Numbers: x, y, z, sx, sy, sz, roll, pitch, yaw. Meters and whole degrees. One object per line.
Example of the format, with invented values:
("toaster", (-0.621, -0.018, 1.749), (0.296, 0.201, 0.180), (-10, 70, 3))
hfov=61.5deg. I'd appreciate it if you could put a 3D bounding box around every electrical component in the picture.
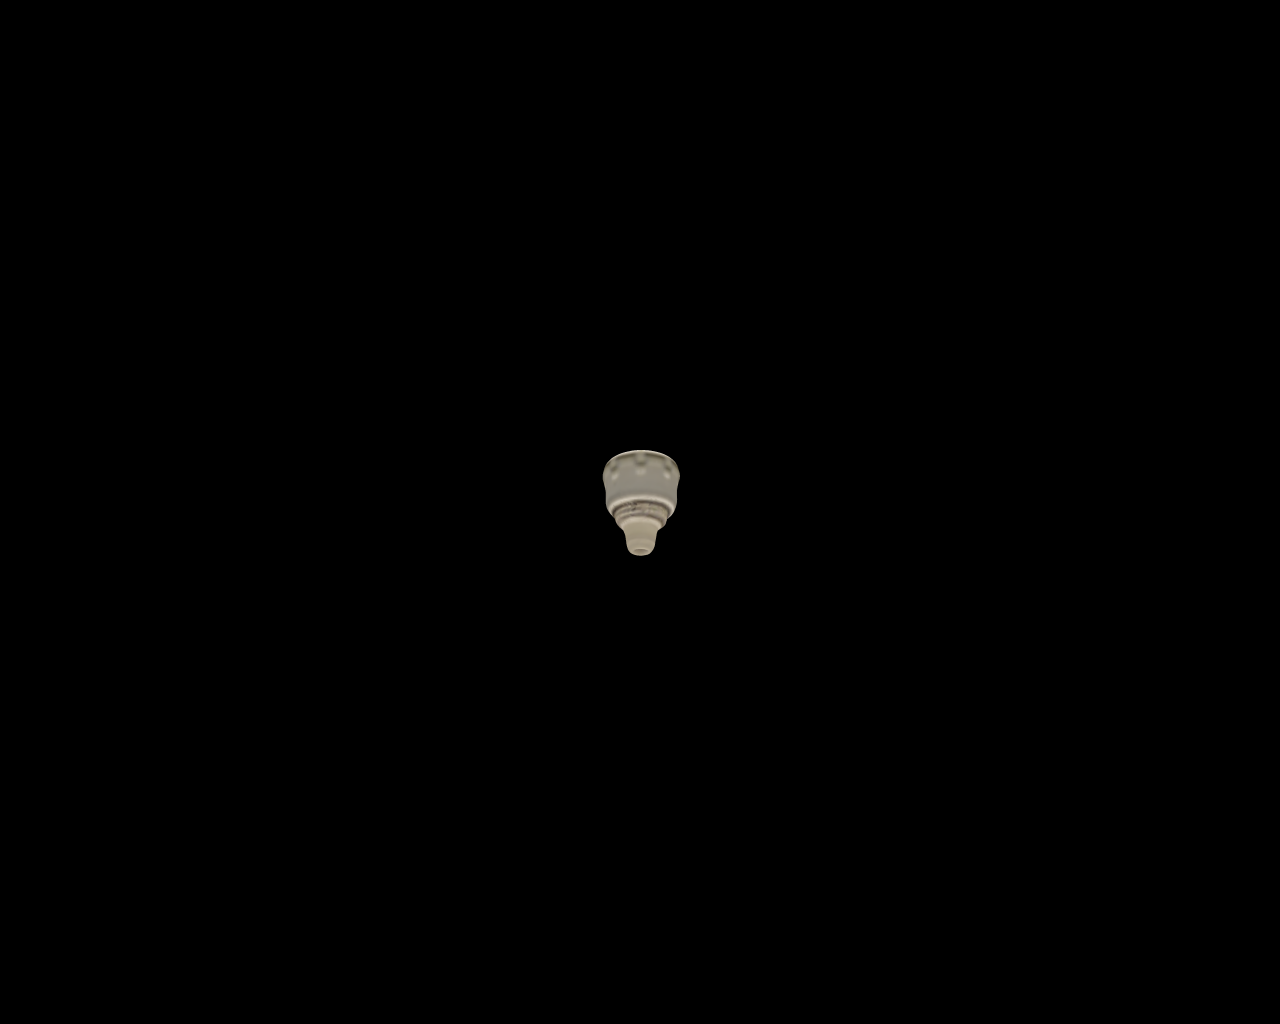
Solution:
("electrical component", (0.001, -0.003, 0.650), (0.048, 0.062, 0.048), (0, -27, 0))
